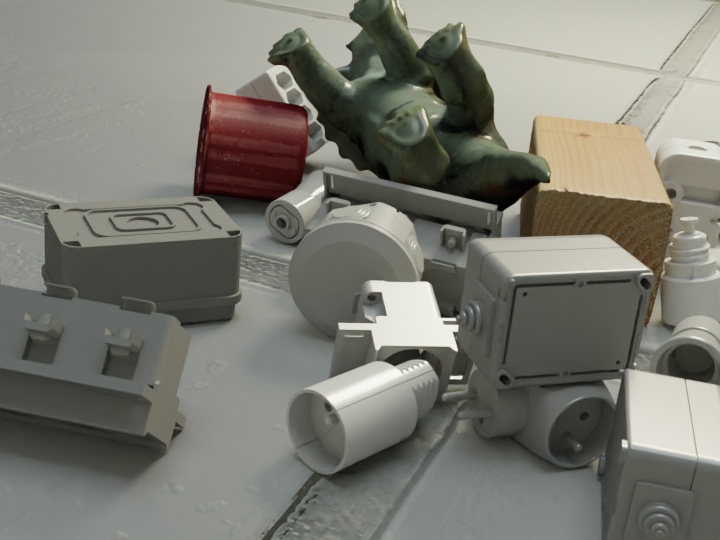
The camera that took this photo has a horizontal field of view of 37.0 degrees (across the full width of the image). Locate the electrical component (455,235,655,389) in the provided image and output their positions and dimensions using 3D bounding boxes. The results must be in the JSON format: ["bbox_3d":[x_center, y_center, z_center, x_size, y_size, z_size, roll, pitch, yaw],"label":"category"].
[{"bbox_3d":[0.091,0.019,0.552,0.096,0.061,0.061,-2,24,-17],"label":"electrical component"}]

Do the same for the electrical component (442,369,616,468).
[{"bbox_3d":[0.083,0.069,0.572,0.079,0.043,0.077,-4,25,-21],"label":"electrical component"}]

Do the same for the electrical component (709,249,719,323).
[{"bbox_3d":[0.271,-0.002,0.748,0.047,0.076,0.065,1,23,-11],"label":"electrical component"}]

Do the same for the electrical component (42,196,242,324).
[{"bbox_3d":[-0.136,-0.005,0.672,0.113,0.057,0.078,-5,25,-25],"label":"electrical component"}]

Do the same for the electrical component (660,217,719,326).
[{"bbox_3d":[0.224,0.003,0.728,0.040,0.078,0.040,-5,12,1],"label":"electrical component"}]

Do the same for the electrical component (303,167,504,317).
[{"bbox_3d":[0.028,-0.017,0.725,0.121,0.078,0.063,15,46,18],"label":"electrical component"}]

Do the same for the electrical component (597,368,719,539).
[{"bbox_3d":[0.146,0.097,0.497,0.061,0.061,0.096,10,23,9],"label":"electrical component"}]

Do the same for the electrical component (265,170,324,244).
[{"bbox_3d":[-0.042,-0.046,0.819,0.044,0.044,0.065,17,30,25],"label":"electrical component"}]

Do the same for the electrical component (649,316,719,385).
[{"bbox_3d":[0.202,0.052,0.648,0.044,0.044,0.065,15,19,20],"label":"electrical component"}]

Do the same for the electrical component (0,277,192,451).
[{"bbox_3d":[-0.150,0.044,0.529,0.121,0.063,0.078,10,-18,8],"label":"electrical component"}]

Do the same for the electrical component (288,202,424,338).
[{"bbox_3d":[0.000,0.000,0.663,0.080,0.080,0.051,10,27,9],"label":"electrical component"}]

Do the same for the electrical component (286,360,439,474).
[{"bbox_3d":[0.007,0.070,0.549,0.043,0.043,0.081,25,29,38],"label":"electrical component"}]

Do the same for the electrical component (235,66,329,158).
[{"bbox_3d":[-0.085,-0.131,0.981,0.076,0.083,0.047,-27,11,23],"label":"electrical component"}]

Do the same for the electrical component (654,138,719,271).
[{"bbox_3d":[0.250,-0.050,0.833,0.054,0.095,0.059,10,23,9],"label":"electrical component"}]

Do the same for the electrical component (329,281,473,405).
[{"bbox_3d":[0.023,0.039,0.609,0.081,0.042,0.063,2,38,-12],"label":"electrical component"}]
